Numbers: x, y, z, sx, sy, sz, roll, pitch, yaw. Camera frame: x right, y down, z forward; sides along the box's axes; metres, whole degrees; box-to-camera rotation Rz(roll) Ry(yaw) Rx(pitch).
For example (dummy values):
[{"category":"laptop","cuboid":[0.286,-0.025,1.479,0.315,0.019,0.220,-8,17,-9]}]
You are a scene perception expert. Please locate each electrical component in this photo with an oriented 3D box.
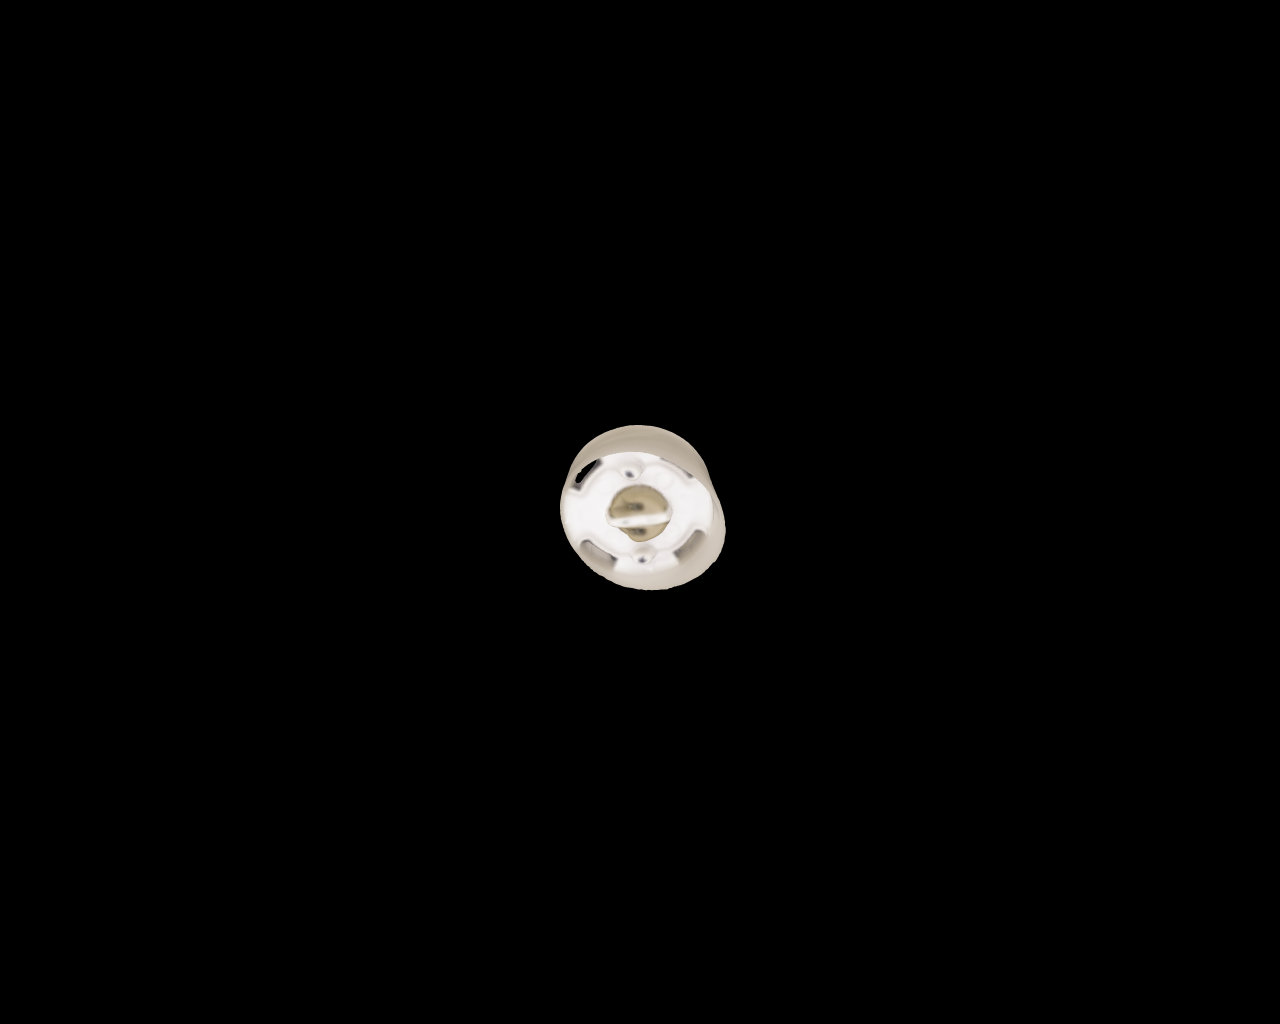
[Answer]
[{"category":"electrical component","cuboid":[0.001,-0.003,0.650,0.099,0.099,0.064,0,30,0]}]
